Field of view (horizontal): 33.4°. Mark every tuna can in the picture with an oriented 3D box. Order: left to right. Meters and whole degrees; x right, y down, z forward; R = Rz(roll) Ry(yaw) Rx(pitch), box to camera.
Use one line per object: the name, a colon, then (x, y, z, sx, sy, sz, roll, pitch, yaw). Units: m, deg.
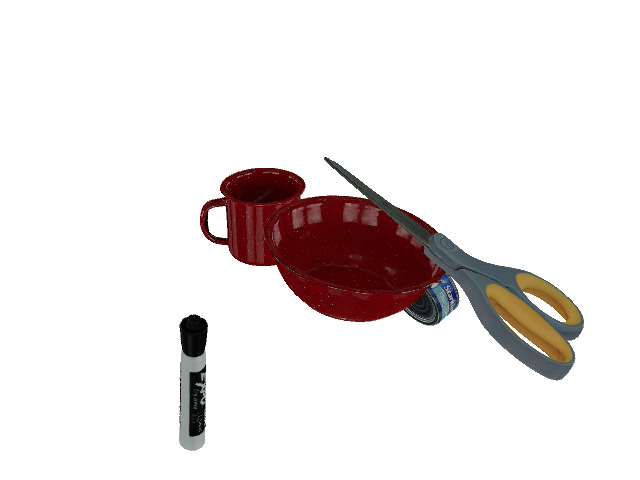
tuna can: (0.116, 0.055, 1.224, 0.033, 0.086, 0.086, -38, 18, -24)

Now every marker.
marker: (-0.089, 0.100, 0.744, 0.020, 0.121, 0.020, 4, 38, -3)

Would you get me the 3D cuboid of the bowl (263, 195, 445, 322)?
bowl: (0.028, 0.023, 0.924, 0.162, 0.055, 0.162, 7, 30, -4)

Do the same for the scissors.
scissors: (0.093, 0.009, 0.684, 0.096, 0.016, 0.202, -11, 51, -49)

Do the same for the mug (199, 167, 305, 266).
mug: (-0.074, -0.023, 1.175, 0.117, 0.081, 0.093, -7, 30, -12)
